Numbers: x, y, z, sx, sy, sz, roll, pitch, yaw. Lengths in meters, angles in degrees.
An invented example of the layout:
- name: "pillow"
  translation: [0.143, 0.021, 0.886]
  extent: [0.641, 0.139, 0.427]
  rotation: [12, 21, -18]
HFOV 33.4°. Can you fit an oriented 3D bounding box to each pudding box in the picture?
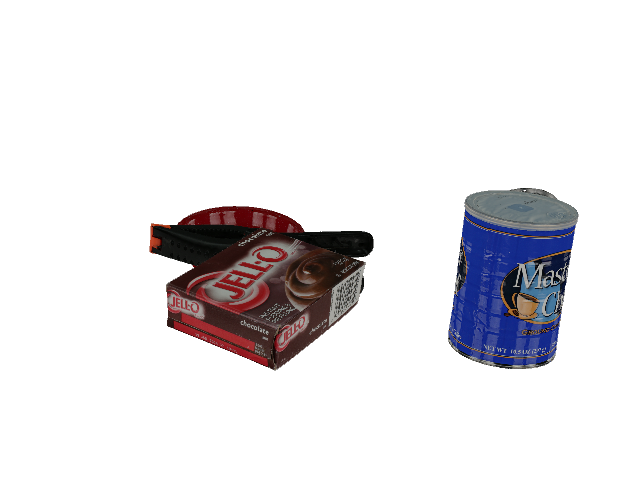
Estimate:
- name: "pudding box"
  translation: [-0.036, 0.036, 0.724]
  extent: [0.090, 0.039, 0.113]
  rotation: [19, 28, 26]

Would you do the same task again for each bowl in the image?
- name: "bowl"
  translation: [-0.100, 0.014, 1.317]
  extent: [0.162, 0.055, 0.162]
  rotation: [4, 25, -2]

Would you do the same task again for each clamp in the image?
- name: "clamp"
  translation: [-0.051, 0.011, 0.960]
  extent: [0.210, 0.036, 0.164]
  rotation: [5, 12, -2]

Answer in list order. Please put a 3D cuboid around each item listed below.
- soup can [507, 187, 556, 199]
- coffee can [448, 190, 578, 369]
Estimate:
- name: "soup can"
  translation: [0.241, -0.002, 1.247]
  extent: [0.068, 0.102, 0.068]
  rotation: [-3, 30, 2]
- name: "coffee can"
  translation: [0.177, 0.034, 0.993]
  extent: [0.103, 0.140, 0.103]
  rotation: [4, 19, -2]
